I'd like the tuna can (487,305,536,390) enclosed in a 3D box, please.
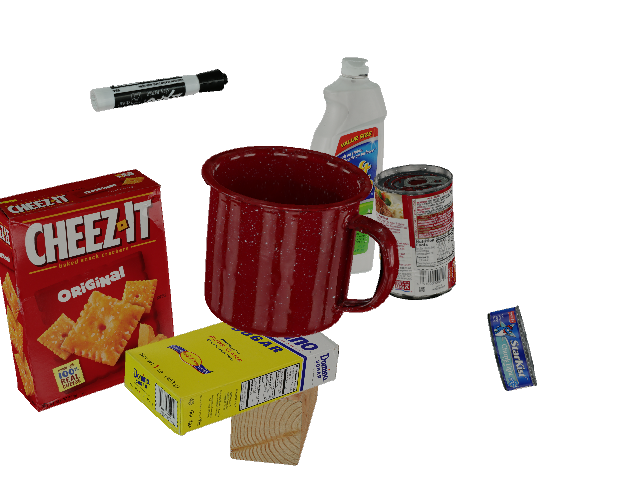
[{"bbox_3d":[0.201,0.114,1.120,0.034,0.086,0.086,-14,-3,11],"label":"tuna can"}]

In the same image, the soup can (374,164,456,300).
[{"bbox_3d":[0.084,-0.007,0.931,0.068,0.102,0.068,-5,22,2],"label":"soup can"}]

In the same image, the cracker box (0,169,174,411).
[{"bbox_3d":[-0.240,0.050,1.105,0.163,0.214,0.072,-16,27,-31],"label":"cracker box"}]

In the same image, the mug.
[{"bbox_3d":[-0.011,0.004,0.589,0.117,0.081,0.093,16,26,21],"label":"mug"}]

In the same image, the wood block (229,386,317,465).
[{"bbox_3d":[-0.057,0.213,1.438,0.091,0.090,0.206,5,15,5],"label":"wood block"}]

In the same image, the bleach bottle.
[{"bbox_3d":[0.023,-0.087,1.247,0.102,0.251,0.068,-3,19,-21],"label":"bleach bottle"}]

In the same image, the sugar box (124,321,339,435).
[{"bbox_3d":[-0.079,0.113,0.971,0.175,0.048,0.093,-18,35,-36],"label":"sugar box"}]

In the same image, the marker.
[{"bbox_3d":[-0.136,-0.129,0.912,0.120,0.020,0.020,-14,6,-26],"label":"marker"}]
